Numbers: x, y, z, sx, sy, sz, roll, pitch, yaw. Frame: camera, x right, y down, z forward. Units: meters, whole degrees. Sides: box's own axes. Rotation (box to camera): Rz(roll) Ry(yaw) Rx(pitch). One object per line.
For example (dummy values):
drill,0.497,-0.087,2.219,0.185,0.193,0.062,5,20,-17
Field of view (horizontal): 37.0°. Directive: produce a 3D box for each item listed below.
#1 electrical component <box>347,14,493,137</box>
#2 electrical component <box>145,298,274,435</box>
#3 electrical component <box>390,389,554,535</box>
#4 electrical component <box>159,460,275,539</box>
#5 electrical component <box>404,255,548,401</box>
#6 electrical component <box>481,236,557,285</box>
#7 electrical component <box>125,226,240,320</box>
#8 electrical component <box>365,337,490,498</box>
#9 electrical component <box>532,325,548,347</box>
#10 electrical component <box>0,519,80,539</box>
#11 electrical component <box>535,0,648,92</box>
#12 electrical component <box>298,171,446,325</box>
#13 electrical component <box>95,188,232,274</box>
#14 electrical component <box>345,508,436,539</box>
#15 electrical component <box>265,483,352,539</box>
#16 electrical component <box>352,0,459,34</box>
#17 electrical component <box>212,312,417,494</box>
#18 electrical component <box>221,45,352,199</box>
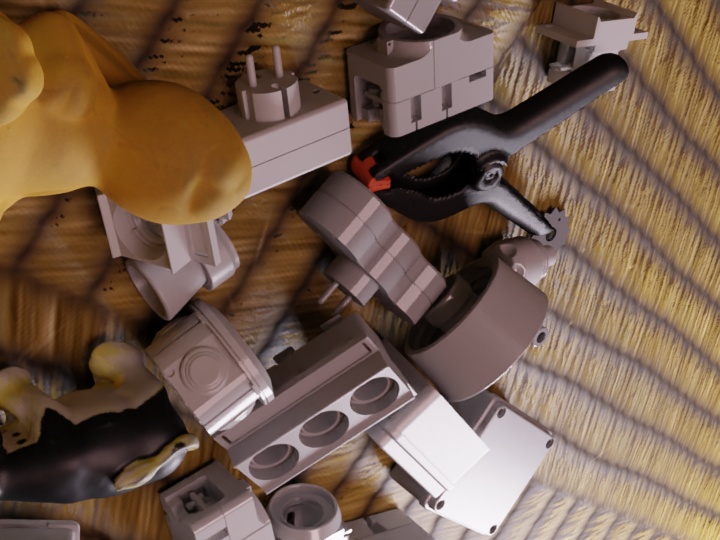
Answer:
electrical component,0.040,-0.132,0.705,0.089,0.050,0.055,-25,128,-29
electrical component,-0.095,0.062,0.676,0.051,0.080,0.080,-38,133,-12
electrical component,0.097,0.158,0.916,0.109,0.056,0.108,35,88,-46
electrical component,-0.098,0.187,0.764,0.056,0.050,0.089,-28,129,-27
electrical component,0.080,0.037,0.799,0.060,0.108,0.108,42,82,-12
electrical component,0.131,-0.006,0.862,0.062,0.043,0.043,-13,121,-37
electrical component,-0.107,-0.003,0.653,0.055,0.045,0.045,-37,133,-21
electrical component,0.039,0.114,0.821,0.057,0.078,0.113,-43,135,-3
electrical component,0.124,0.041,0.869,0.048,0.062,0.048,-21,126,-32
electrical component,-0.215,0.198,0.642,0.100,0.048,0.099,3,115,-10
electrical component,0.172,-0.167,0.810,0.081,0.042,0.063,-15,126,-35
electrical component,0.000,0.000,0.743,0.073,0.052,0.138,-50,136,-8
electrical component,-0.109,-0.035,0.617,0.064,0.081,0.042,-45,140,-45
electrical component,0.016,0.242,0.890,0.095,0.059,0.053,-5,116,-40
electrical component,-0.044,0.200,0.815,0.078,0.058,0.057,-19,128,-33
electrical component,0.045,-0.190,0.679,0.076,0.047,0.083,23,97,-47
electrical component,-0.034,0.088,0.735,0.121,0.063,0.078,-34,135,5
electrical component,-0.054,-0.096,0.645,0.083,0.047,0.075,-26,128,-28
